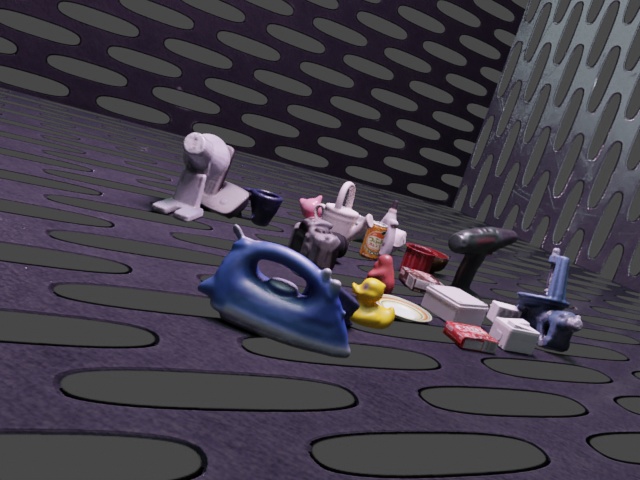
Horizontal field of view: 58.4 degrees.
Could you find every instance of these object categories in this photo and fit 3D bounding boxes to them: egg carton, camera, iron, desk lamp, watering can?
[{"bbox_3d":[0.220,-0.004,1.853,0.107,0.069,0.151,21,12,14],"label":"egg carton"},{"bbox_3d":[0.013,0.005,1.434,0.137,0.101,0.142,9,15,-36],"label":"camera"},{"bbox_3d":[-0.053,0.078,0.913,0.258,0.141,0.119,20,12,9],"label":"iron"},{"bbox_3d":[-0.317,-0.169,1.454,0.118,0.213,0.203,18,12,2],"label":"desk lamp"},{"bbox_3d":[0.066,-0.067,1.612,0.173,0.194,0.101,18,12,1],"label":"watering can"}]

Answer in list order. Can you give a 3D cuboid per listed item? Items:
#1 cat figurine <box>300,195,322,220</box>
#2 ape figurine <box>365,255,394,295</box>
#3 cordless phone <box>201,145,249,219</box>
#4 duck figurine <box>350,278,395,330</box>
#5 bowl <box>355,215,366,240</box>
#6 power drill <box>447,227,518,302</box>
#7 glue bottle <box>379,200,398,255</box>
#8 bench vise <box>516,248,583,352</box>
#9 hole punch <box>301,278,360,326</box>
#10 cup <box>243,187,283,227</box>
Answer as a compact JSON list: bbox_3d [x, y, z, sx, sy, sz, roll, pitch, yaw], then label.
[{"bbox_3d":[-0.016,-0.075,1.709,0.067,0.118,0.127,9,15,-38],"label":"cat figurine"},{"bbox_3d":[0.143,0.077,1.325,0.078,0.092,0.076,9,15,-35],"label":"ape figurine"},{"bbox_3d":[-0.255,-0.161,1.579,0.147,0.185,0.094,24,14,27],"label":"cordless phone"},{"bbox_3d":[0.099,0.117,1.096,0.104,0.086,0.077,18,12,-1],"label":"duck figurine"},{"bbox_3d":[0.087,-0.044,1.825,0.167,0.075,0.167,17,12,-4],"label":"bowl"},{"bbox_3d":[0.420,0.059,1.535,0.230,0.208,0.075,9,15,-37],"label":"power drill"},{"bbox_3d":[0.204,-0.038,1.735,0.037,0.173,0.077,7,16,-41],"label":"glue bottle"},{"bbox_3d":[0.560,0.140,1.350,0.122,0.220,0.206,10,14,-33],"label":"bench vise"},{"bbox_3d":[0.013,0.098,1.042,0.101,0.091,0.108,6,17,-44],"label":"hole punch"},{"bbox_3d":[-0.172,-0.092,1.609,0.117,0.095,0.092,20,12,7],"label":"cup"}]
